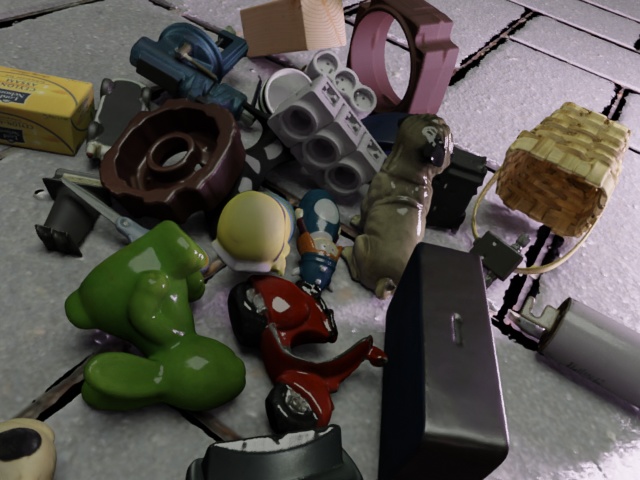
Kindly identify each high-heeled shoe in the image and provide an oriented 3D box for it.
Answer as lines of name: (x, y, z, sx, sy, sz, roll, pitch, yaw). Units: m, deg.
high-heeled shoe: (-0.078, -0.085, 0.764, 0.145, 0.086, 0.249, 34, 56, -39)

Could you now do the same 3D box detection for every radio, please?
radio: (0.110, 0.123, 0.524, 0.073, 0.131, 0.230, 14, 42, -2)

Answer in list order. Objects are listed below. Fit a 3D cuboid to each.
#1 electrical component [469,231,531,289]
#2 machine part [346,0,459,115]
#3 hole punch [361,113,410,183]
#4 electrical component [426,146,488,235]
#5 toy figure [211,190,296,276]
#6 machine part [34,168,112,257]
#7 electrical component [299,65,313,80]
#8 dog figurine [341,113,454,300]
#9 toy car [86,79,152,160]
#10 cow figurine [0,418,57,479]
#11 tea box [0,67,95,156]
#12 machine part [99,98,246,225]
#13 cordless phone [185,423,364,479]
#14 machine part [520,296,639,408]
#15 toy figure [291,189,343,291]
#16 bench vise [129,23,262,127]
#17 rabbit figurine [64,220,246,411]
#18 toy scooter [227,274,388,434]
electrical component: (0.232, 0.020, 0.714, 0.094, 0.021, 0.063, -48, 63, 3)
machine part: (0.135, -0.316, 0.948, 0.087, 0.201, 0.201, -18, 52, -27)
hole punch: (0.089, -0.152, 0.847, 0.116, 0.092, 0.142, 21, 46, 11)
electrical component: (0.155, -0.081, 0.767, 0.134, 0.114, 0.058, 17, 38, 2)
toy figure: (-0.070, -0.017, 0.609, 0.082, 0.089, 0.180, 1, 12, 7)
machine part: (-0.300, -0.039, 0.650, 0.084, 0.039, 0.139, 11, 40, -17)
electrical component: (-0.013, -0.246, 0.916, 0.102, 0.078, 0.045, 46, 26, 24)
dog figurine: (0.103, -0.041, 0.655, 0.121, 0.190, 0.172, 5, 45, -11)
toy car: (-0.290, -0.173, 0.782, 0.073, 0.056, 0.202, 8, 44, -17)
cow figurine: (-0.299, 0.168, 0.393, 0.195, 0.085, 0.127, 1, 50, -12)
tea box: (-0.414, -0.183, 0.746, 0.170, 0.068, 0.098, 9, 42, -9)
machine part: (-0.181, -0.100, 0.674, 0.179, 0.056, 0.179, -7, 57, 11)
cordless phone: (-0.026, 0.246, 0.409, 0.146, 0.088, 0.184, -1, 56, -19)
machine part: (0.347, 0.139, 0.617, 0.243, 0.079, 0.079, 30, 44, 14)
toy figure: (-0.003, -0.002, 0.680, 0.064, 0.057, 0.154, 0, 44, -2)
bench vise: (-0.178, -0.285, 0.889, 0.224, 0.128, 0.241, 22, 47, 4)
rabbit figurine: (-0.146, 0.090, 0.502, 0.159, 0.121, 0.170, -32, 75, -35)
toy scooter: (-0.010, 0.103, 0.551, 0.135, 0.075, 0.184, -13, 51, -23)
